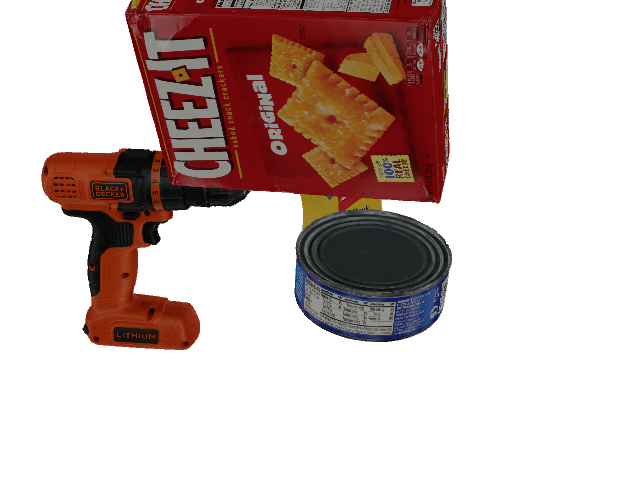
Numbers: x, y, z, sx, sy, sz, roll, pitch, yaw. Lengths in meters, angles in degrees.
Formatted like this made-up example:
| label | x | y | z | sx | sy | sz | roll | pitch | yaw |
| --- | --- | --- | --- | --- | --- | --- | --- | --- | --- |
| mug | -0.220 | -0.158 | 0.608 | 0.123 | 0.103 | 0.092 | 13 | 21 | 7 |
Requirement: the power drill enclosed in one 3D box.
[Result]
| label | x | y | z | sx | sy | sz | roll | pitch | yaw |
| --- | --- | --- | --- | --- | --- | --- | --- | --- | --- |
| power drill | -0.151 | 0.007 | 0.964 | 0.184 | 0.188 | 0.057 | 3 | 26 | 7 |

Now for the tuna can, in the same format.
| label | x | y | z | sx | sy | sz | roll | pitch | yaw |
| --- | --- | --- | --- | --- | --- | --- | --- | --- | --- |
| tuna can | 0.028 | 0.019 | 0.590 | 0.086 | 0.034 | 0.086 | 3 | 32 | -2 |

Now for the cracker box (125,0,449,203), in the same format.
| label | x | y | z | sx | sy | sz | roll | pitch | yaw |
| --- | --- | --- | --- | --- | --- | --- | --- | --- | --- |
| cracker box | -0.017 | -0.111 | 0.769 | 0.214 | 0.072 | 0.164 | 4 | -44 | 12 |

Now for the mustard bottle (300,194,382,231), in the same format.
| label | x | y | z | sx | sy | sz | roll | pitch | yaw |
| --- | --- | --- | --- | --- | --- | --- | --- | --- | --- |
| mustard bottle | 0.020 | -0.058 | 1.029 | 0.096 | 0.192 | 0.058 | -18 | 23 | -38 |
